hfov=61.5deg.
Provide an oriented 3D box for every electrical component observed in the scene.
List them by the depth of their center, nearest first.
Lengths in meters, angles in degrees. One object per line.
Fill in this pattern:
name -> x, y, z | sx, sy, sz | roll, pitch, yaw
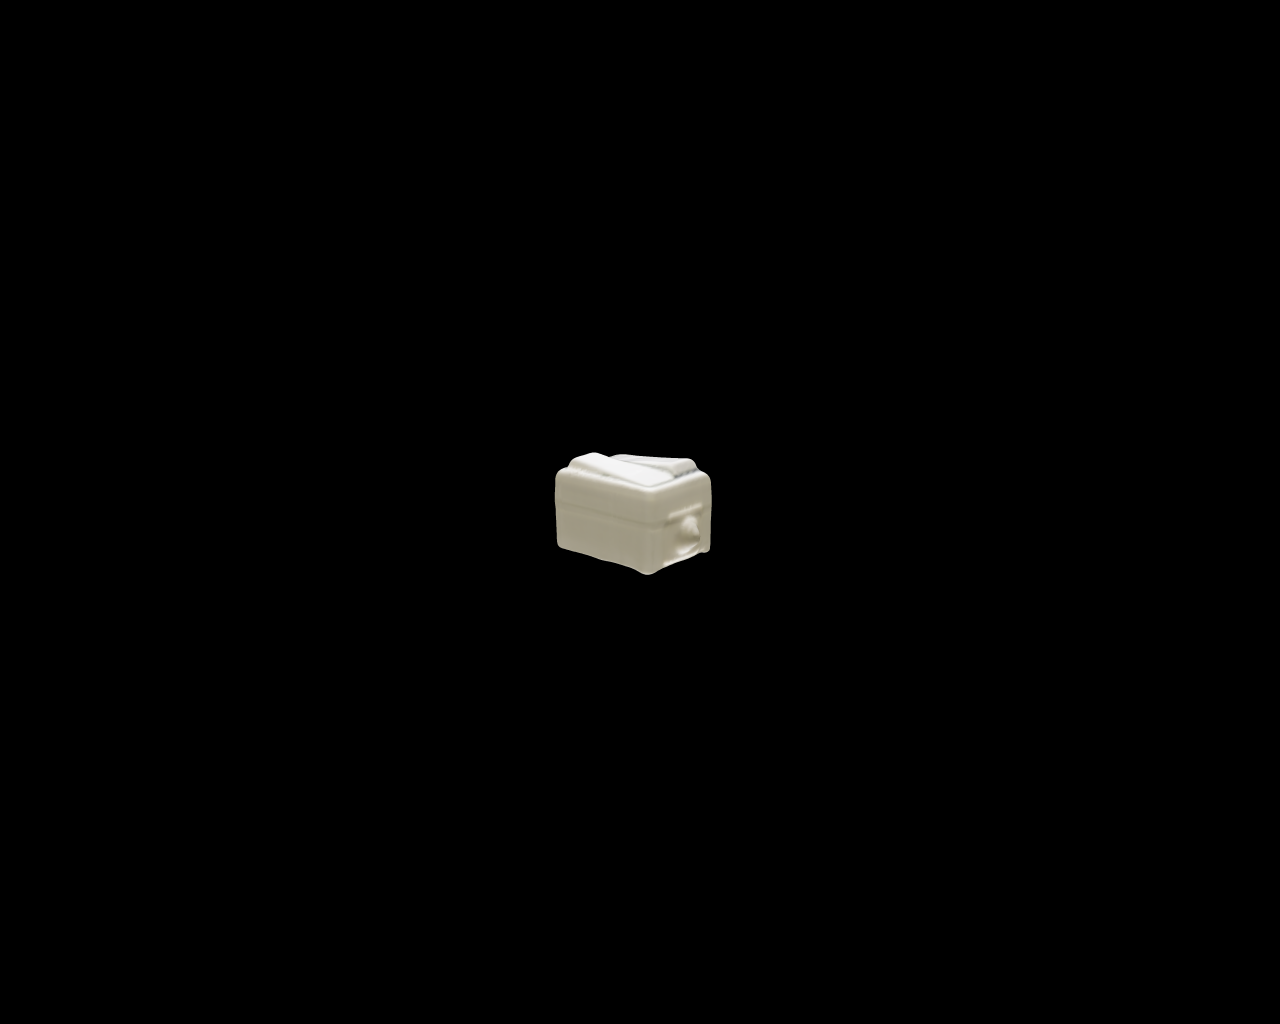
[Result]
electrical component -> 0.001, -0.003, 0.650 | 0.096, 0.061, 0.062 | 15, 22, 40
